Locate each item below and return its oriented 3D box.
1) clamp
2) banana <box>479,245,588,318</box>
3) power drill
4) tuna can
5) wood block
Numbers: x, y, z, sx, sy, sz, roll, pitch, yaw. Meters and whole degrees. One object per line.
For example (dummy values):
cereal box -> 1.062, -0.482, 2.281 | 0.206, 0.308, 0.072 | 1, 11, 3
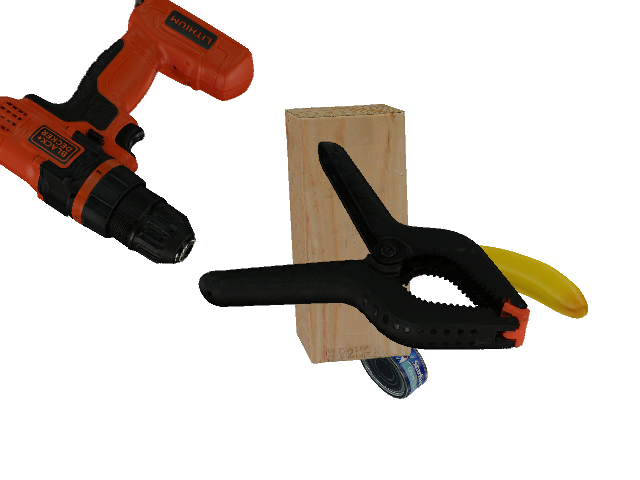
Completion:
clamp -> 0.035, 0.023, 0.713 | 0.210, 0.036, 0.164 | 30, 57, 25
banana -> 0.184, 0.038, 1.064 | 0.198, 0.037, 0.069 | 13, 40, 35
power drill -> -0.131, -0.087, 0.789 | 0.184, 0.187, 0.057 | 33, -32, 9
tuna can -> 0.085, 0.146, 1.272 | 0.033, 0.086, 0.086 | -36, 17, -26
wood block -> 0.024, -0.009, 0.917 | 0.090, 0.206, 0.091 | -4, 12, -8
